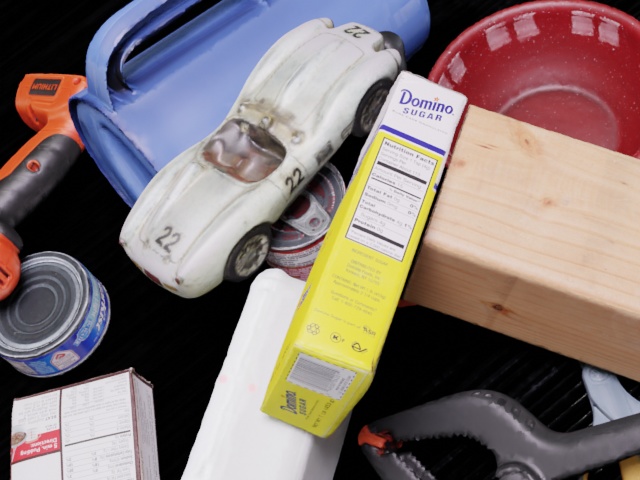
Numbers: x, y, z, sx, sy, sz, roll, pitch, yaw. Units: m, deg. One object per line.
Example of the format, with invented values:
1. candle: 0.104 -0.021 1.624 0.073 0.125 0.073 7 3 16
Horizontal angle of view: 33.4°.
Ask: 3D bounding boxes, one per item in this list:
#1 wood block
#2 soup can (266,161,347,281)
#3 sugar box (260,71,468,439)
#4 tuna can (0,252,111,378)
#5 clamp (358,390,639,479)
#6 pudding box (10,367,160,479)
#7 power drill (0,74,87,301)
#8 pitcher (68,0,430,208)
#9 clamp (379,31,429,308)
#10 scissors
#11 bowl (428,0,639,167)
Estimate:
1. wood block: 0.161 0.014 0.589 0.206 0.091 0.090 19 66 6
2. soup can: -0.004 0.001 0.681 0.068 0.102 0.068 -8 58 13
3. sugar box: 0.023 0.006 0.560 0.048 0.093 0.176 21 58 -3
4. tuna can: -0.194 0.052 0.754 0.086 0.033 0.086 -8 59 13
5. clamp: 0.119 0.130 0.584 0.210 0.036 0.164 23 92 32
6. pudding box: -0.150 0.147 0.682 0.090 0.039 0.113 -15 59 8
7. power drill: -0.244 -0.040 0.799 0.185 0.057 0.187 11 61 43
8. pitcher: -0.044 -0.117 0.728 0.242 0.149 0.145 -41 94 -18
9. clamp: 0.054 -0.039 0.702 0.039 0.120 0.171 -6 80 11
10. scissors: 0.184 0.085 0.622 0.096 0.016 0.201 -6 60 13
11. bowl: 0.151 -0.082 0.707 0.162 0.055 0.162 -8 58 13
